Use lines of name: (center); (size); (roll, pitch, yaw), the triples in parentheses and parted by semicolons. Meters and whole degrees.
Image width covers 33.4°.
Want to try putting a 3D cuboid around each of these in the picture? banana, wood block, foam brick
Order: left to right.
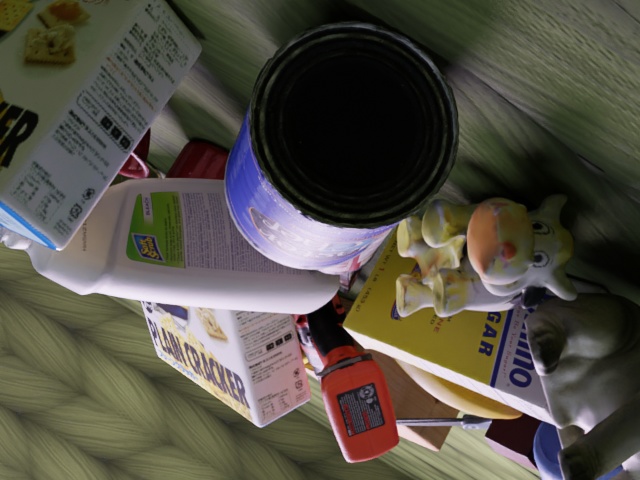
wood block: (0.075, 0.155, 1.224); (0.090, 0.090, 0.205); (17, 162, 45)
banana: (0.101, 0.097, 0.903); (0.070, 0.037, 0.197); (-21, 123, 27)
foam brick: (0.208, 0.181, 1.062); (0.051, 0.078, 0.053); (24, 166, 31)

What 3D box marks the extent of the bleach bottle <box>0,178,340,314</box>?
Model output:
bleach bottle: (-0.105, -0.005, 0.752); (0.250, 0.102, 0.068); (8, 150, -36)

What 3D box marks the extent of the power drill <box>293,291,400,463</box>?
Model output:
power drill: (0.017, 0.119, 1.002); (0.188, 0.057, 0.184); (-118, 8, -56)

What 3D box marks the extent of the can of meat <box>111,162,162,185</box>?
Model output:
can of meat: (-0.222, -0.072, 1.072); (0.084, 0.057, 0.102); (21, 165, 41)

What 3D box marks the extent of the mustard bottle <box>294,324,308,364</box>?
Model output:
mustard bottle: (-0.079, 0.056, 1.133); (0.192, 0.058, 0.096); (58, -177, 9)

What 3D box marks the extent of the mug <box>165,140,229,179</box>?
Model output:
mug: (-0.099, -0.028, 0.908); (0.093, 0.081, 0.117); (32, 167, -9)

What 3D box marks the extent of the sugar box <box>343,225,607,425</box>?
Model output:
sugar box: (0.110, 0.056, 0.754); (0.177, 0.093, 0.048); (17, 163, 42)

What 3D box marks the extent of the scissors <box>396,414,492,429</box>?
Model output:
scissors: (0.173, 0.190, 1.144); (0.201, 0.016, 0.096); (5, 153, -1)

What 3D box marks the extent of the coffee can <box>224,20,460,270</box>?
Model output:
coffee can: (0.005, -0.044, 0.569); (0.103, 0.102, 0.140); (30, 167, -4)

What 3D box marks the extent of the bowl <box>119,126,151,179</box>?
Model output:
bowl: (-0.192, -0.114, 0.840); (0.162, 0.055, 0.162); (28, 167, 7)

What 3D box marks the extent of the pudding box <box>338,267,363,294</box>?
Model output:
pudding box: (-0.006, 0.001, 0.916); (0.090, 0.039, 0.113); (29, 167, 8)

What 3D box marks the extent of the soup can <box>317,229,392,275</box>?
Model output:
soup can: (0.016, -0.019, 0.725); (0.068, 0.068, 0.102); (29, 167, 2)

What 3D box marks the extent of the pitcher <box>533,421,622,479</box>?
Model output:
pitcher: (0.270, 0.249, 0.955); (0.149, 0.145, 0.242); (-17, 120, 19)
